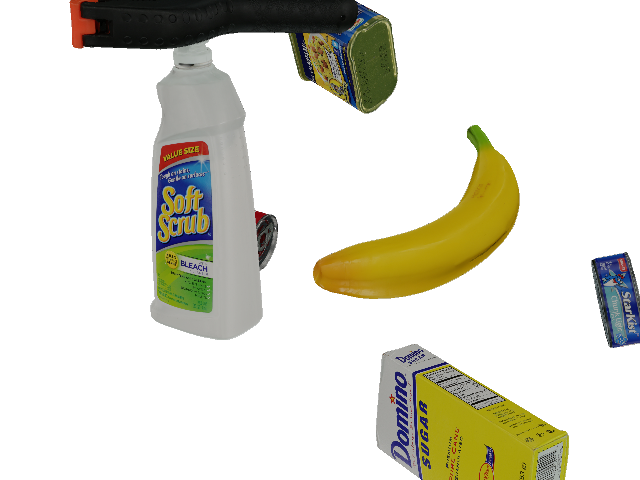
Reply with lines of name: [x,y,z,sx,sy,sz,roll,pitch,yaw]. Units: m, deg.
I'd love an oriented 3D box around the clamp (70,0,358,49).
clamp: [-0.076,-0.147,0.663,0.171,0.039,0.120,-8,22,-25]

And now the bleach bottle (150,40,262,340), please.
bleach bottle: [-0.104,-0.045,0.899,0.103,0.251,0.067,13,28,33]

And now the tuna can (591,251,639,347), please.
tuna can: [0.275,0.055,0.985,0.034,0.086,0.086,-11,-2,12]

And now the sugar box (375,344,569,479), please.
sugar box: [0.114,0.159,0.846,0.048,0.093,0.176,-13,25,-36]

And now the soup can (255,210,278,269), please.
soup can: [-0.109,-0.010,1.245,0.102,0.068,0.068,16,6,21]

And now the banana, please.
banana: [0.075,-0.007,0.667,0.070,0.037,0.197,30,44,20]

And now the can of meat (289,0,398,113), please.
can of meat: [0.022,-0.175,0.975,0.057,0.102,0.084,-40,55,-19]
